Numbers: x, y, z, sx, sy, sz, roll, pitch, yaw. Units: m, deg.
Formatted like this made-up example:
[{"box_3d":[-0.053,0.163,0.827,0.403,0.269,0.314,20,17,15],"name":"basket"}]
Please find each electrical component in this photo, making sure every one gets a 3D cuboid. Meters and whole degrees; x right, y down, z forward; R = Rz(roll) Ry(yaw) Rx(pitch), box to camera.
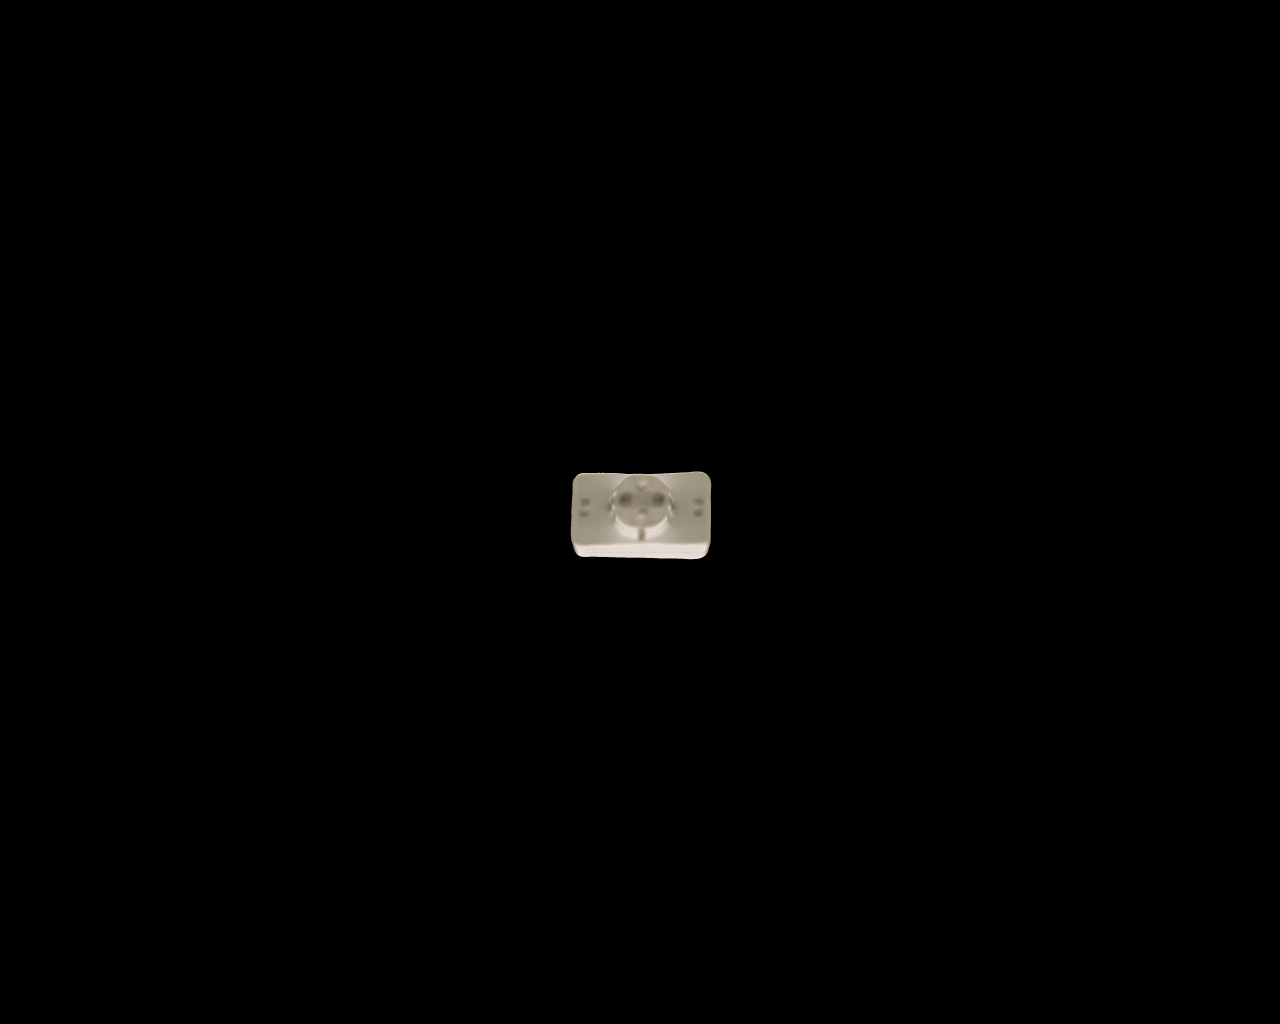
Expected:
[{"box_3d":[0.001,-0.003,0.650,0.083,0.047,0.075,0,-15,0],"name":"electrical component"}]
